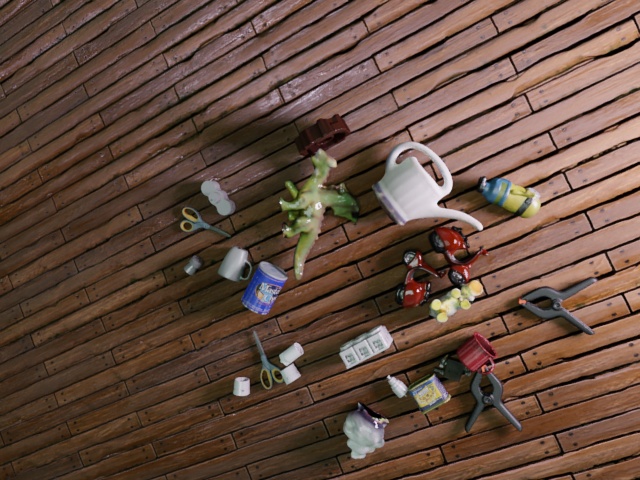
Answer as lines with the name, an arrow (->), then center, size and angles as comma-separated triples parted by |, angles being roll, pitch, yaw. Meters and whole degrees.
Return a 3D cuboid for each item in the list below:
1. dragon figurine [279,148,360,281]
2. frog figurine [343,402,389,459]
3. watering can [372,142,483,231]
dragon figurine -> 0.005, -0.082, 1.626 | 0.242, 0.123, 0.407 | -7, 100, 8
frog figurine -> 0.131, 0.613, 1.611 | 0.137, 0.123, 0.159 | 28, 90, -7
watering can -> 0.299, -0.123, 1.522 | 0.222, 0.104, 0.350 | -37, 78, 17
